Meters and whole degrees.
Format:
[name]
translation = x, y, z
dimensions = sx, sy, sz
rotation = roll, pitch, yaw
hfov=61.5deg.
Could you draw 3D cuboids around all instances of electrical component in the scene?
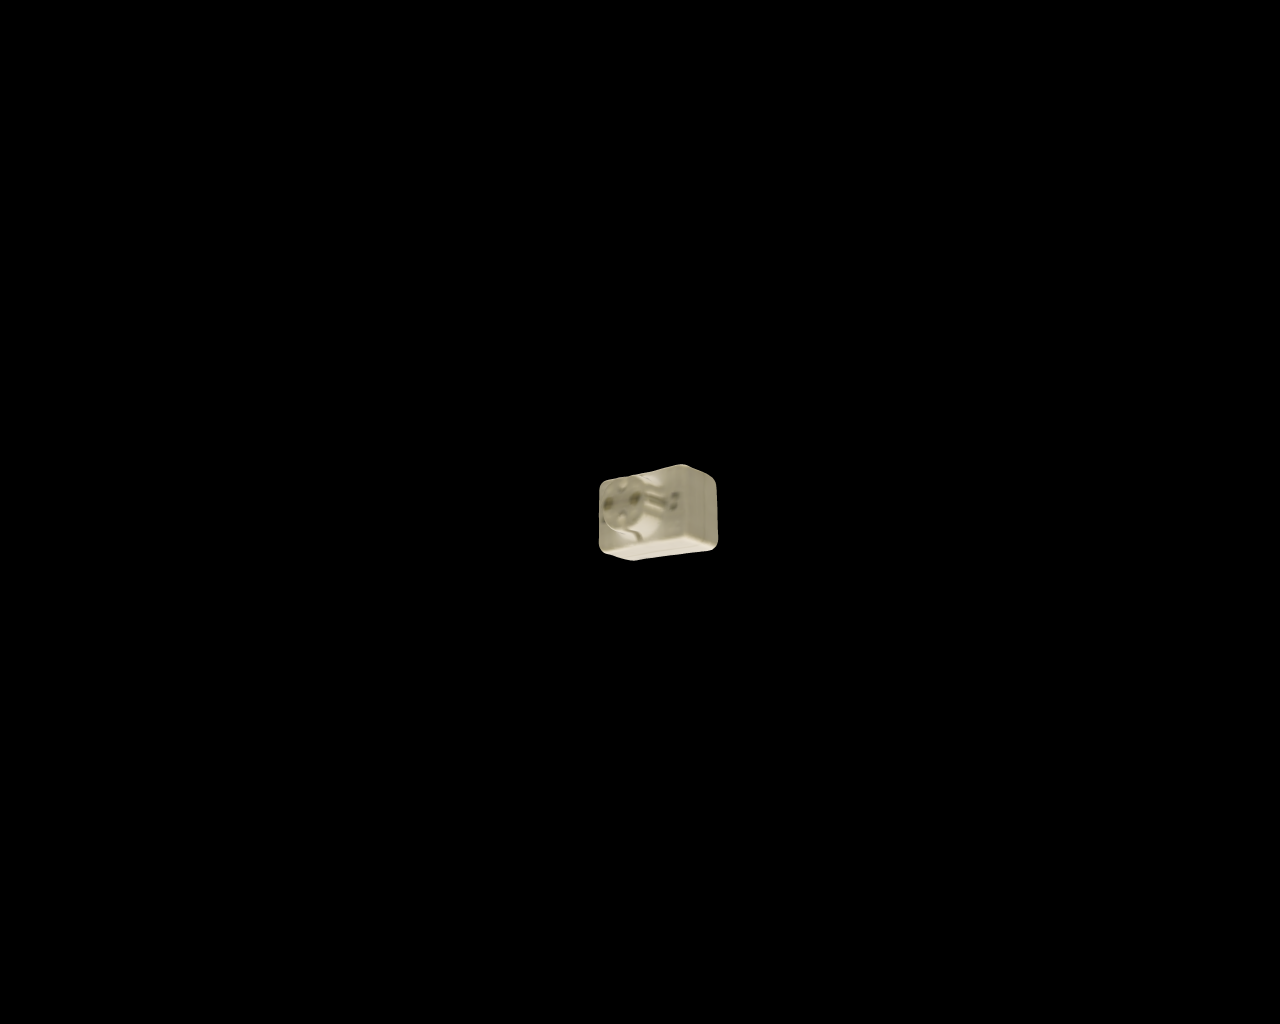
[electrical component]
translation = 0.001, -0.003, 0.650
dimensions = 0.065, 0.047, 0.076
rotation = -10, -18, 33
